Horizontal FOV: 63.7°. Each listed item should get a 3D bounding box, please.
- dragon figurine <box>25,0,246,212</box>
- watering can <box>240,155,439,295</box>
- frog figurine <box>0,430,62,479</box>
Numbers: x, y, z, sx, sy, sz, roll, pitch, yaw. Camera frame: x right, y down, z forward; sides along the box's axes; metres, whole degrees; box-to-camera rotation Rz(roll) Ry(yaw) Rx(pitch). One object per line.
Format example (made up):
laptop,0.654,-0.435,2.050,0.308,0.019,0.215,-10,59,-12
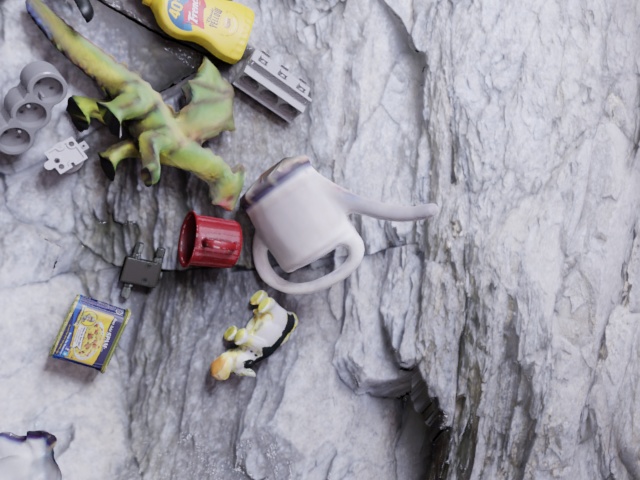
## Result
dragon figurine,-0.250,-0.219,0.820,0.246,0.408,0.121,-33,10,-38
watering can,0.003,-0.043,0.846,0.343,0.224,0.105,-32,2,30
frog figurine,-0.443,0.353,0.701,0.137,0.120,0.163,10,34,6
